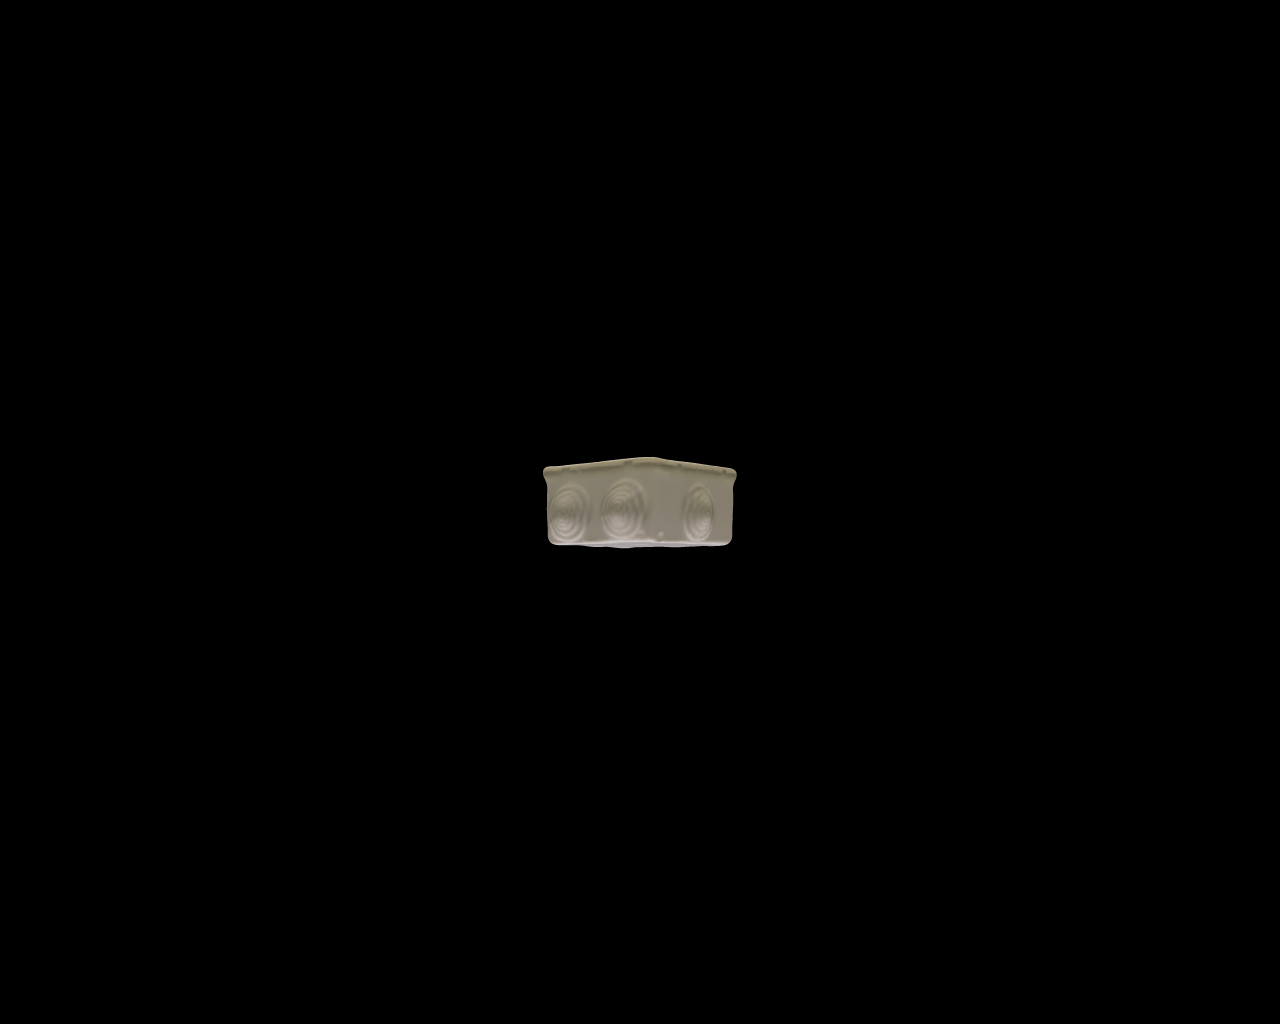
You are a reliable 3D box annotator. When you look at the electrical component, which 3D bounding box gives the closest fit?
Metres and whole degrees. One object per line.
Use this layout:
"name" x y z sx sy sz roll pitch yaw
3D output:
"electrical component" 0.001 -0.003 0.650 0.099 0.048 0.100 -3 -5 37
